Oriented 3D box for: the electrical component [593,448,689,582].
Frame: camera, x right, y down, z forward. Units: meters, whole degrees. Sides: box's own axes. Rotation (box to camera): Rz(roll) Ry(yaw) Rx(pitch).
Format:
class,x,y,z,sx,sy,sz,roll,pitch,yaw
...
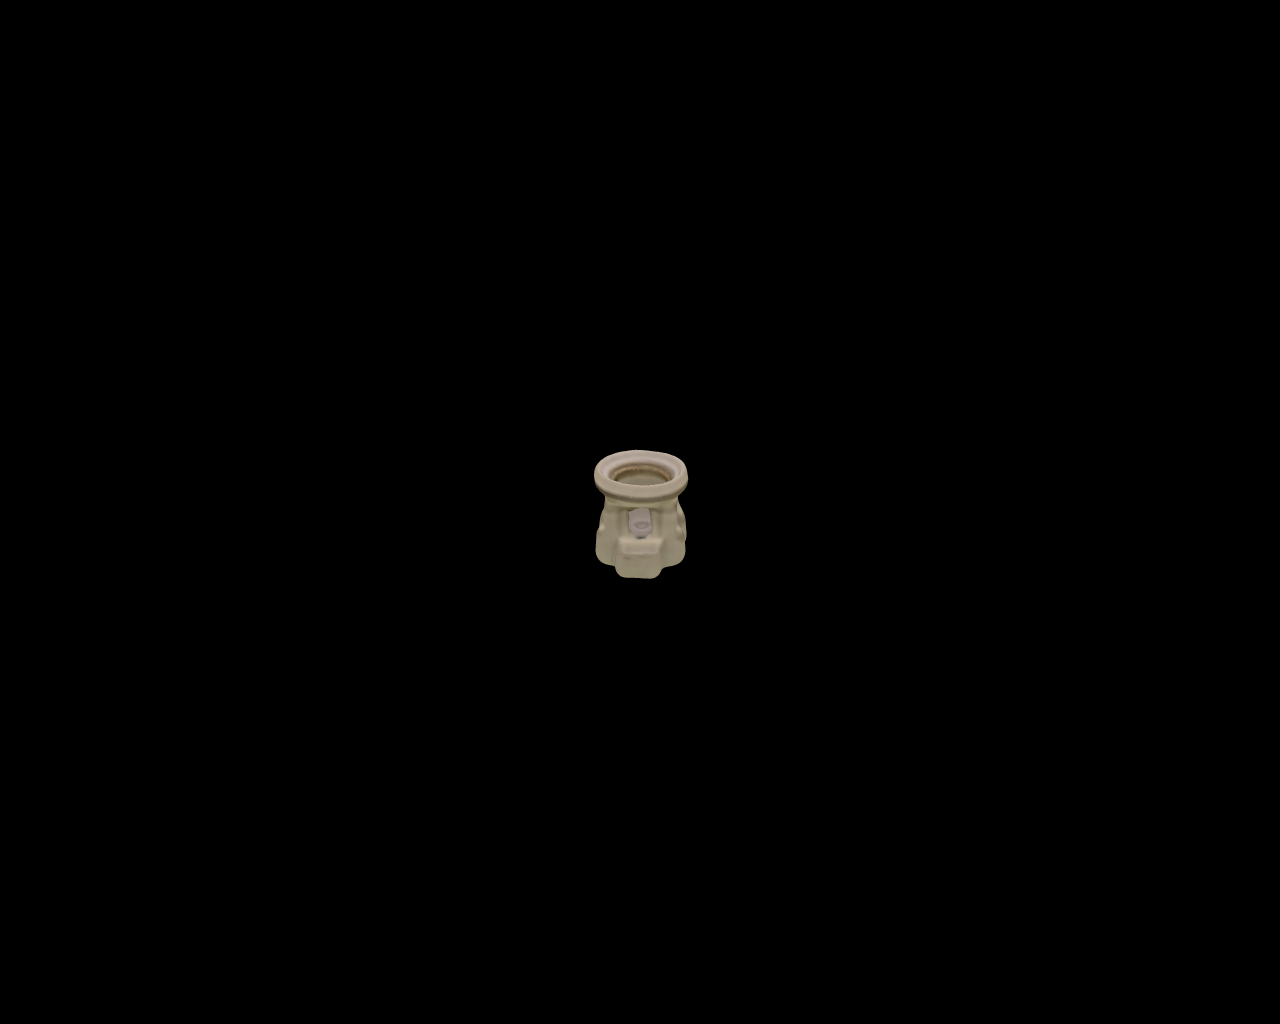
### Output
class,x,y,z,sx,sy,sz,roll,pitch,yaw
electrical component,0.001,-0.003,0.650,0.058,0.056,0.078,2,27,3
